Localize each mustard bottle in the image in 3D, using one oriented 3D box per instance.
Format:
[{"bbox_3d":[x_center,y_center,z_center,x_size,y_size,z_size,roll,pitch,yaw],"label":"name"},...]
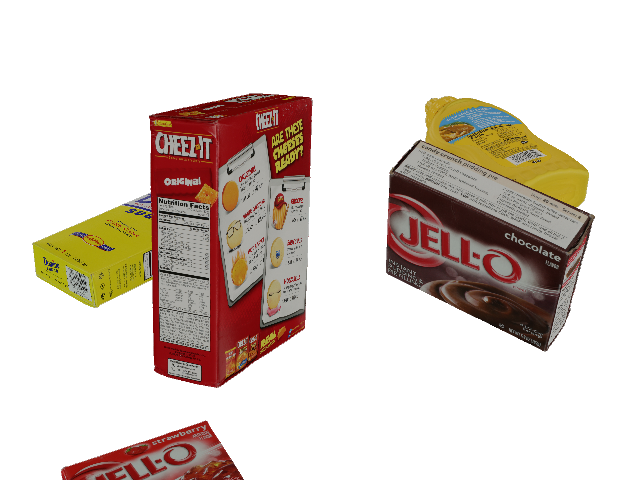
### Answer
[{"bbox_3d":[0.152,-0.083,0.983,0.096,0.058,0.192,-18,39,-19],"label":"mustard bottle"}]

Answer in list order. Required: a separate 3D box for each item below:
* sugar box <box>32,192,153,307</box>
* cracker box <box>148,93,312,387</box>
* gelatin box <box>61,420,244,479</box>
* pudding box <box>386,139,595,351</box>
[{"bbox_3d":[-0.189,0.002,1.075,0.093,0.048,0.175,24,38,33],"label":"sugar box"},{"bbox_3d":[-0.073,-0.007,0.888,0.072,0.214,0.164,8,16,24],"label":"cracker box"},{"bbox_3d":[-0.090,0.140,0.584,0.089,0.030,0.073,-15,28,-20],"label":"gelatin box"},{"bbox_3d":[0.093,0.003,0.612,0.114,0.039,0.090,24,-35,21],"label":"pudding box"}]
